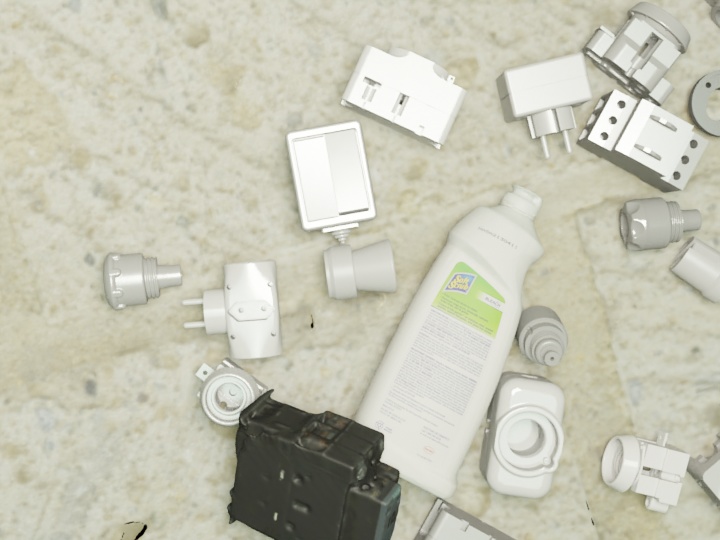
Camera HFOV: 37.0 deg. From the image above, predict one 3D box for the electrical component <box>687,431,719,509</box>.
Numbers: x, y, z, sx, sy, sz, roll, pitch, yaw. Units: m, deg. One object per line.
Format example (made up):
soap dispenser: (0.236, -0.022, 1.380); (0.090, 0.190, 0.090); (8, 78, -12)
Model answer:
electrical component: (0.322, 0.184, 0.889); (0.050, 0.056, 0.089); (-41, 92, 0)

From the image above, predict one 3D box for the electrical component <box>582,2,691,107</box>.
electrical component: (0.230, -0.179, 0.875); (0.078, 0.058, 0.057); (37, 93, -3)

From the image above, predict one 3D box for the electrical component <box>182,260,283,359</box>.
electrical component: (-0.106, 0.033, 0.879); (0.079, 0.043, 0.077); (-4, 92, -2)

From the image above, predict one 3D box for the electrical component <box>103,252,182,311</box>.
electrical component: (-0.177, 0.007, 0.877); (0.062, 0.048, 0.048); (-6, 92, -8)

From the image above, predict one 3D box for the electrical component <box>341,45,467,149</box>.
electrical component: (0.037, -0.143, 0.874); (0.089, 0.050, 0.055); (24, 91, -2)

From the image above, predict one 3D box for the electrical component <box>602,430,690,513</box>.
electrical component: (0.235, 0.164, 0.892); (0.055, 0.048, 0.066); (15, 91, -9)

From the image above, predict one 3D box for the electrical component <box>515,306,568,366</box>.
electrical component: (0.149, 0.057, 0.873); (0.040, 0.078, 0.040); (0, 107, 0)

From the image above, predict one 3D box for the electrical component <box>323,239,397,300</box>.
electrical component: (0.000, 0.000, 0.880); (0.055, 0.045, 0.045); (-7, 92, -1)

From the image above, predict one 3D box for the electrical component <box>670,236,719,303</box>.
electrical component: (0.286, -0.001, 0.891); (0.046, 0.040, 0.040); (34, 91, 3)

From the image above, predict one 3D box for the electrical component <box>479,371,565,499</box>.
electrical component: (0.133, 0.135, 0.881); (0.054, 0.059, 0.095); (9, 92, -2)

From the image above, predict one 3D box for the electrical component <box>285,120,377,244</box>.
electrical component: (-0.022, -0.069, 0.870); (0.062, 0.061, 0.096); (-10, 92, -1)

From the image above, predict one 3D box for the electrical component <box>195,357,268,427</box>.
electrical component: (-0.105, 0.101, 0.875); (0.066, 0.055, 0.048); (37, 91, -2)

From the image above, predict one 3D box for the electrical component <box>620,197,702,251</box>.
electrical component: (0.249, -0.039, 0.887); (0.062, 0.043, 0.043); (-5, 92, -3)

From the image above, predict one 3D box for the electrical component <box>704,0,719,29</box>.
electrical component: (0.293, -0.250, 0.850); (0.186, 0.105, 0.060); (41, 91, -2)

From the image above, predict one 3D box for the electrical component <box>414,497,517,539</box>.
electrical component: (0.091, 0.238, 0.887); (0.089, 0.050, 0.055); (29, 91, -2)

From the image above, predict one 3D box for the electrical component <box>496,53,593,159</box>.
electrical component: (0.154, -0.130, 0.879); (0.066, 0.047, 0.076); (-14, 92, -1)
